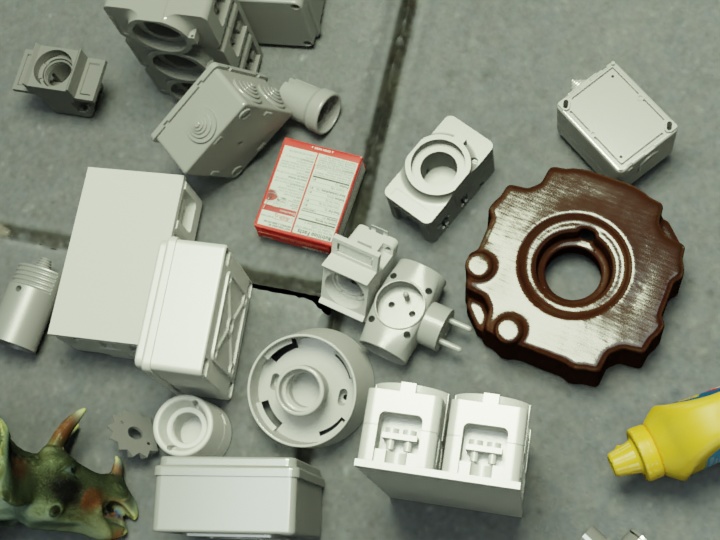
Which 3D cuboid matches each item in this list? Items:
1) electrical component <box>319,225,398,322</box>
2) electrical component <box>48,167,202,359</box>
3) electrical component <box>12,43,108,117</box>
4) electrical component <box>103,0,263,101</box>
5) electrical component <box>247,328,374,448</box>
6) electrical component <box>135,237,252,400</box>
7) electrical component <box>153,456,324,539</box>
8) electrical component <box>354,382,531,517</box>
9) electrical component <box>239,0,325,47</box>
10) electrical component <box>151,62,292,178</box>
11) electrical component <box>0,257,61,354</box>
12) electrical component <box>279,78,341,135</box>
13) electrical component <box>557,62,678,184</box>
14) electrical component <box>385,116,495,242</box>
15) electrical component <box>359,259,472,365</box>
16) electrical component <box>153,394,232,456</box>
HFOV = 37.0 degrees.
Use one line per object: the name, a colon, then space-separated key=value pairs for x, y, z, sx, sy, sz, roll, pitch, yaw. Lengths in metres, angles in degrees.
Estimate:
electrical component: x=0.000 y=0.000 z=0.884 sx=0.042 sy=0.081 sz=0.063 roll=24 pitch=49 yaw=14
electrical component: x=-0.197 y=-0.004 z=0.922 sx=0.089 sy=0.061 sz=0.150 roll=6 pitch=73 yaw=11
electrical component: x=-0.270 y=-0.172 z=0.988 sx=0.081 sy=0.063 sz=0.042 roll=10 pitch=75 yaw=13
electrical component: x=-0.150 y=-0.202 z=0.932 sx=0.089 sy=0.150 sz=0.061 roll=9 pitch=73 yaw=12
electrical component: x=-0.041 y=0.096 z=0.876 sx=0.099 sy=0.064 sz=0.099 roll=-1 pitch=85 yaw=12
electrical component: x=-0.131 y=0.042 z=0.872 sx=0.056 sy=0.108 sz=0.108 roll=7 pitch=73 yaw=8
electrical component: x=-0.090 y=0.176 z=0.822 sx=0.109 sy=0.108 sz=0.056 roll=-1 pitch=75 yaw=9
electrical component: x=0.066 y=0.130 z=0.770 sx=0.105 sy=0.186 sz=0.060 roll=6 pitch=73 yaw=11
electrical component: x=-0.093 y=-0.249 z=0.977 sx=0.113 sy=0.078 sz=0.057 roll=6 pitch=70 yaw=11
electrical component: x=-0.116 y=-0.125 z=0.923 sx=0.099 sy=0.100 sz=0.048 roll=-45 pitch=74 yaw=20
electrical component: x=-0.288 y=0.028 z=0.936 sx=0.043 sy=0.043 sz=0.081 roll=14 pitch=75 yaw=13
electrical component: x=-0.046 y=-0.147 z=0.957 sx=0.046 sy=0.040 sz=0.040 roll=27 pitch=78 yaw=22
electrical component: x=0.208 y=-0.121 z=0.896 sx=0.062 sy=0.061 sz=0.096 roll=-37 pitch=70 yaw=-3
electrical component: x=0.068 y=-0.078 z=0.907 sx=0.050 sy=0.055 sz=0.089 roll=37 pitch=81 yaw=18
electrical component: x=0.051 y=0.041 z=0.877 sx=0.079 sy=0.044 sz=0.077 roll=24 pitch=77 yaw=16
electrical component: x=-0.138 y=0.130 z=0.876 sx=0.055 sy=0.047 sz=0.055 roll=-3 pitch=72 yaw=8
